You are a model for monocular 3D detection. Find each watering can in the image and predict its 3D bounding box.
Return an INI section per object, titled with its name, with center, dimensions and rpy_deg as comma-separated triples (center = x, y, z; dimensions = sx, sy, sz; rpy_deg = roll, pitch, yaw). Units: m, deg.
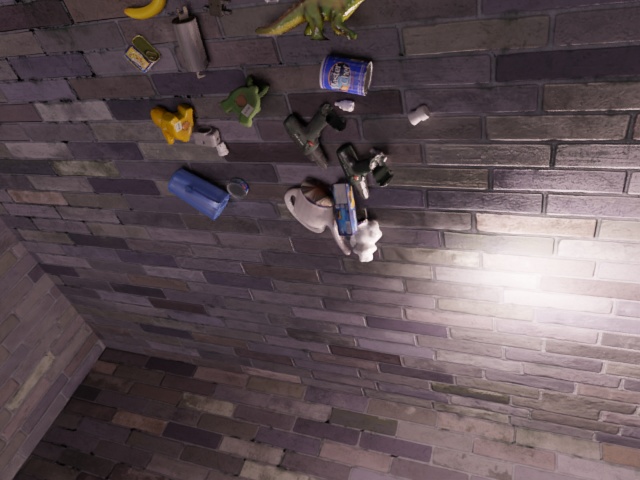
[watering can]
center = 0.006, -0.101, 1.998
dimensions = 0.106, 0.350, 0.219
rpy_deg = -43, -16, -37

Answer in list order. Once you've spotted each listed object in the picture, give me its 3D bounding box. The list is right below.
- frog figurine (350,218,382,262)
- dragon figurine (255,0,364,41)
[frog figurine]
center = 0.180, -0.003, 2.005
dimensions = 0.159, 0.136, 0.124
rpy_deg = 64, -157, -6
[dragon figurine]
center = -0.004, -0.683, 1.439
dimensions = 0.125, 0.410, 0.237
rpy_deg = -68, -21, -53
